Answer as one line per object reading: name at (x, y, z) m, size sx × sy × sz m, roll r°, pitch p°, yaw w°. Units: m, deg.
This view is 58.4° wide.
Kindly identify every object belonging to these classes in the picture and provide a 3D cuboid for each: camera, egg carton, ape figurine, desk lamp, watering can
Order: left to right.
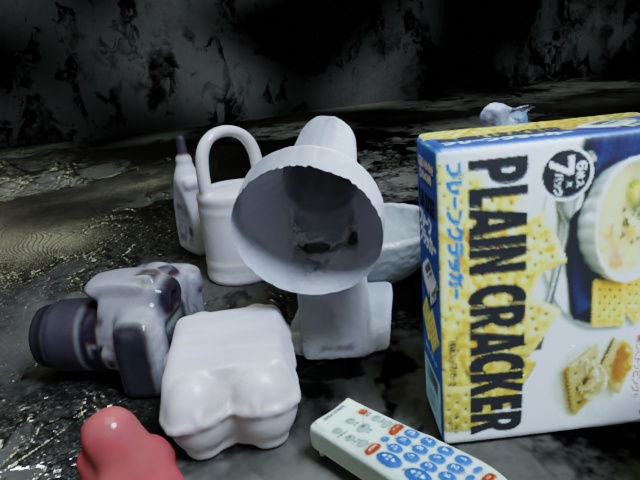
camera at (-0.194, 0.072, 0.551) m, size 0.136 × 0.101 × 0.143 m, roll -4°, pitch 19°, yaw 6°
ape figurine at (-0.118, 0.141, 0.347) m, size 0.075 × 0.092 × 0.078 m, roll 10°, pitch 25°, yaw 38°
egg carton at (-0.072, 0.107, 0.466) m, size 0.107 × 0.069 × 0.150 m, roll -8°, pitch 19°, yaw -6°
watering can at (-0.100, -0.048, 0.728) m, size 0.172 × 0.194 × 0.101 m, roll 5°, pitch 22°, yaw 29°
desk lamp at (0.005, 0.002, 0.525) m, size 0.117 × 0.214 × 0.203 m, roll -2°, pitch 19°, yaw 9°

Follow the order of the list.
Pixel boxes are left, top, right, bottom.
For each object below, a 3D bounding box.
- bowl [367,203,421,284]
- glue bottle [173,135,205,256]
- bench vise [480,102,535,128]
bowl at (0.063, 0.012, 0.692) m, size 0.167 × 0.075 × 0.167 m, roll -5°, pitch 19°, yaw 2°
glue bottle at (-0.191, -0.067, 0.839) m, size 0.037 × 0.173 × 0.077 m, roll -18°, pitch 23°, yaw -32°
bench vise at (0.177, -0.028, 0.552) m, size 0.121 × 0.220 × 0.208 m, roll 1°, pitch 20°, yaw 19°
